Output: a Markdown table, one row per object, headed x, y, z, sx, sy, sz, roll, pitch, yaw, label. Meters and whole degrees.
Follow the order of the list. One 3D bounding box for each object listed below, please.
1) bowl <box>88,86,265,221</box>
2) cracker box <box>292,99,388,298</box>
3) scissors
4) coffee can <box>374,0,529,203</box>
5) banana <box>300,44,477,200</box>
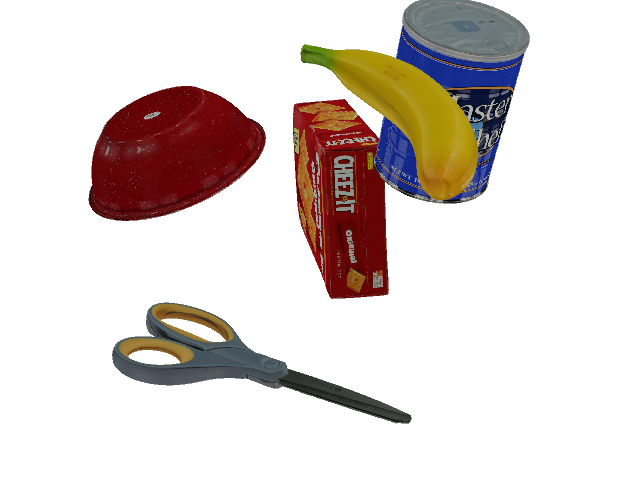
| x | y | z | sx | sy | sz | roll | pitch | yaw | label |
| --- | --- | --- | --- | --- | --- | --- | --- | --- | --- |
| -0.130 | -0.084 | 0.897 | 0.162 | 0.055 | 0.162 | -16 | 31 | 10 | bowl |
| 0.019 | -0.052 | 1.168 | 0.072 | 0.164 | 0.214 | -6 | 20 | -7 | cracker box |
| -0.050 | 0.088 | 0.678 | 0.202 | 0.016 | 0.096 | 24 | 31 | 35 | scissors |
| 0.107 | -0.117 | 0.891 | 0.102 | 0.140 | 0.103 | 7 | 36 | -5 | coffee can |
| 0.054 | -0.075 | 0.656 | 0.069 | 0.037 | 0.198 | -12 | 34 | -20 | banana |
